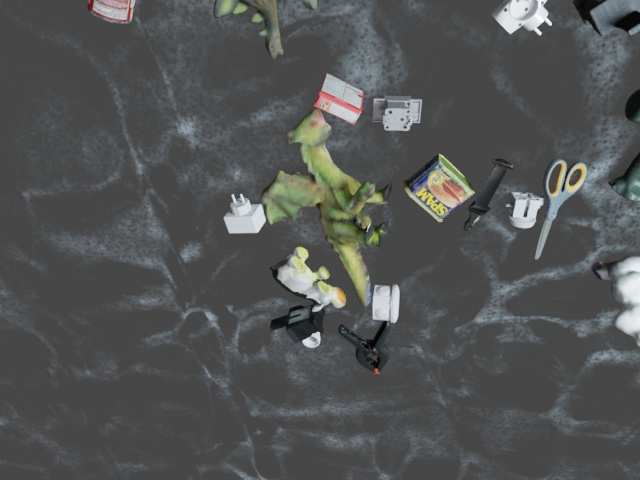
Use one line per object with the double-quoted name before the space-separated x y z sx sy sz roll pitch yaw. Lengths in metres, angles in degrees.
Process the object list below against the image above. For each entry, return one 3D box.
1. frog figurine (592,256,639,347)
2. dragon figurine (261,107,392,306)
"frog figurine" 0.604 0.112 0.970 0.122 0.163 0.135 -23 119 19
"dragon figurine" 0.003 -0.050 0.994 0.243 0.124 0.401 15 124 18
